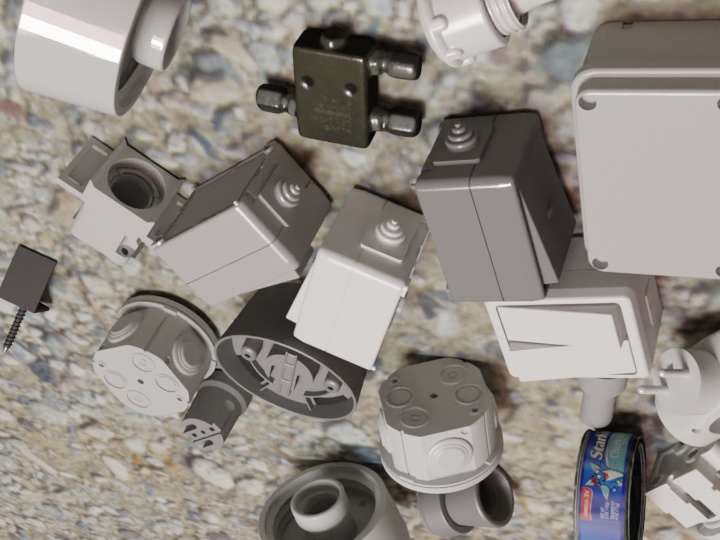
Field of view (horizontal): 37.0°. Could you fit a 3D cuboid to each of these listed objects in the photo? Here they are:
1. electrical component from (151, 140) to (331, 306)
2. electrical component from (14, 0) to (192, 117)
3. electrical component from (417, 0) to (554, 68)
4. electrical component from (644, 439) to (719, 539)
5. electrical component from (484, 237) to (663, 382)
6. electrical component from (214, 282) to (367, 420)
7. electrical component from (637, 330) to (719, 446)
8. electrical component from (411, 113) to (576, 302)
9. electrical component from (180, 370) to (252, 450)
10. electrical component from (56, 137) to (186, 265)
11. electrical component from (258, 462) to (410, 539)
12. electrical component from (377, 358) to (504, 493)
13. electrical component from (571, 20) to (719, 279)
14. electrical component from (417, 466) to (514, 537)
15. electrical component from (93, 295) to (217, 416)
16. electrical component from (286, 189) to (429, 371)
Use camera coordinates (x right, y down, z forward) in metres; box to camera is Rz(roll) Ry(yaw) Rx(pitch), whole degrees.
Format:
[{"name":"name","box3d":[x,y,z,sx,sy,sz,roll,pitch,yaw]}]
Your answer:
[{"name":"electrical component","box3d":[-0.062,-0.026,0.632,0.096,0.061,0.061,-23,119,39]},{"name":"electrical component","box3d":[-0.118,-0.128,0.531,0.060,0.108,0.108,22,137,-4]},{"name":"electrical component","box3d":[0.060,-0.123,0.494,0.062,0.048,0.048,-14,124,26]},{"name":"electrical component","box3d":[0.216,0.137,0.669,0.055,0.048,0.066,42,135,-5]},{"name":"electrical component","box3d":[0.112,0.023,0.597,0.096,0.061,0.061,-2,130,27]},{"name":"electrical component","box3d":[-0.042,0.057,0.700,0.099,0.064,0.099,13,135,14]},{"name":"electrical component","box3d":[0.191,0.062,0.595,0.079,0.044,0.077,4,144,-27]},{"name":"electrical component","box3d":[0.071,-0.037,0.558,0.061,0.061,0.096,-1,131,26]},{"name":"electrical component","box3d":[-0.106,0.103,0.788,0.040,0.046,0.040,13,135,13]},{"name":"electrical component","box3d":[-0.149,-0.039,0.674,0.081,0.042,0.064,35,138,-9]},{"name":"electrical component","box3d":[-0.023,0.188,0.789,0.108,0.108,0.060,-2,124,27]},{"name":"electrical component","box3d":[0.050,0.098,0.687,0.080,0.080,0.051,5,128,21]},{"name":"electrical component","box3d":[0.145,-0.055,0.509,0.078,0.057,0.113,4,133,22]},{"name":"electrical component","box3d":[0.074,0.164,0.762,0.055,0.045,0.045,-23,118,39]},{"name":"electrical component","box3d":[-0.144,0.061,0.762,0.080,0.051,0.080,13,135,13]},{"name":"electrical component","box3d":[0.000,0.000,0.627,0.061,0.061,0.096,23,137,4]}]
